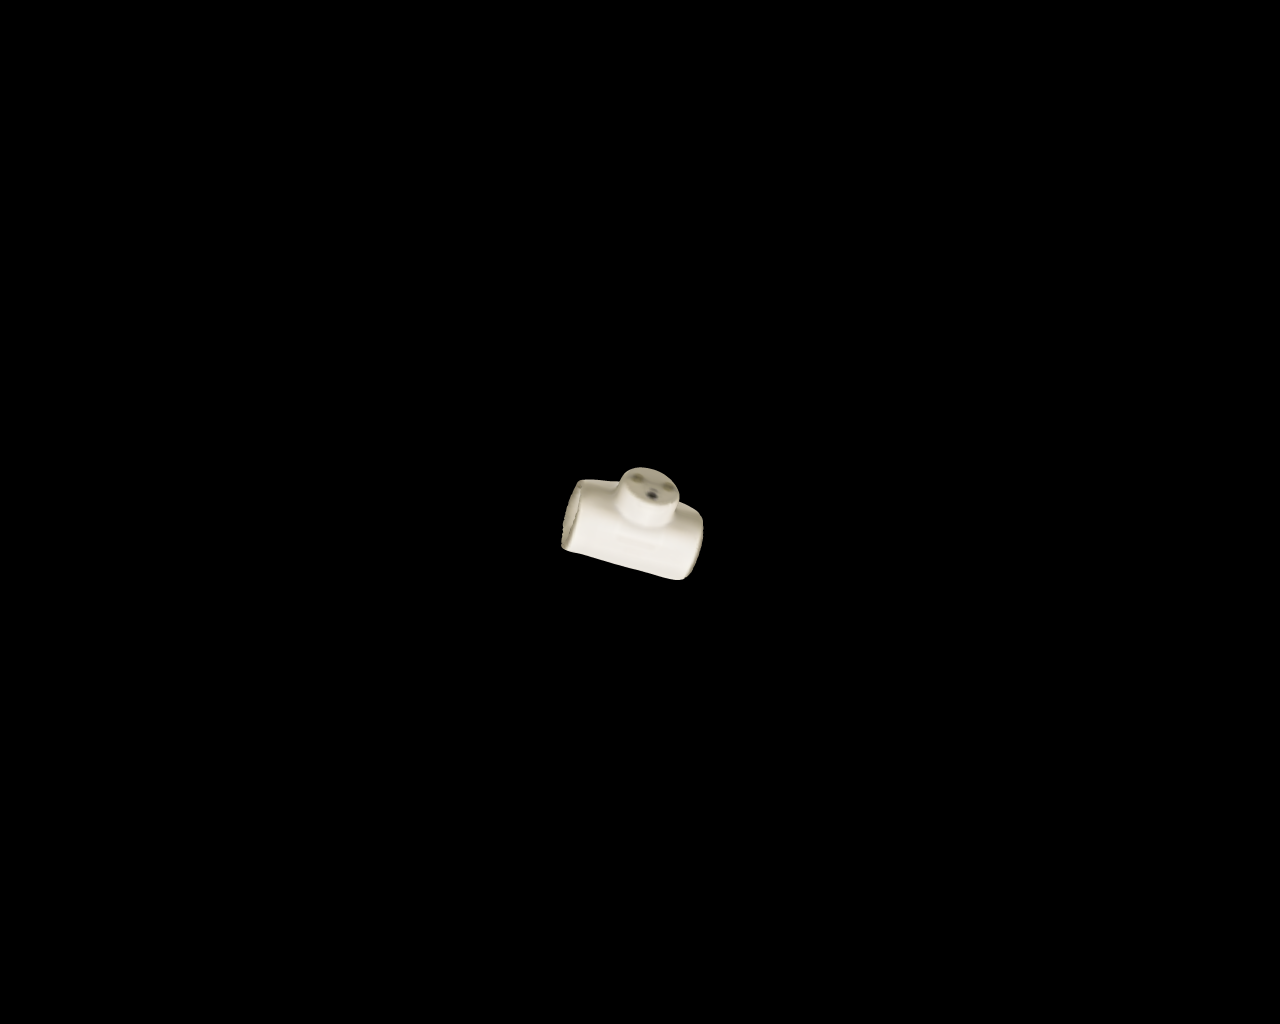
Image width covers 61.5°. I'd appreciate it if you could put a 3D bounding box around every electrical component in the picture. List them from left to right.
[{"bbox_3d":[0.001,-0.003,0.650,0.077,0.079,0.043,15,36,-11],"label":"electrical component"}]
